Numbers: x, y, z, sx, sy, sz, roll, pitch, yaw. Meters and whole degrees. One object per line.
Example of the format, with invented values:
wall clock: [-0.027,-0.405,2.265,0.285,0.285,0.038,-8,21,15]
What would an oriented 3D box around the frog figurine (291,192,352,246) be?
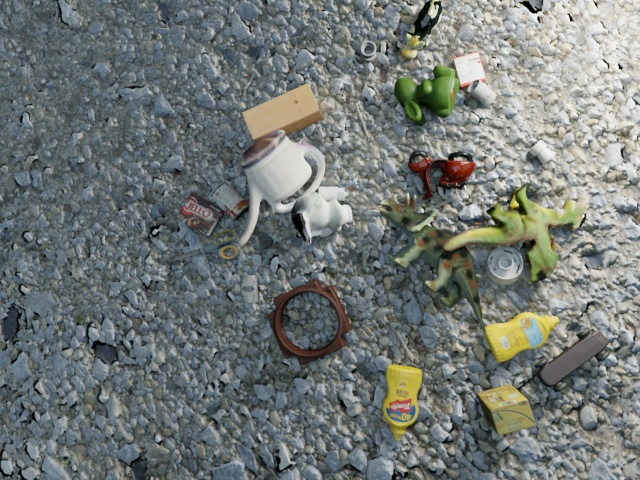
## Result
frog figurine: [0.004,-0.073,1.444,0.161,0.135,0.123,-28,21,-20]

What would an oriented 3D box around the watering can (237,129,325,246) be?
watering can: [-0.142,-0.158,1.430,0.350,0.221,0.105,-41,23,-11]

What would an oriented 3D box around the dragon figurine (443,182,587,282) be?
dragon figurine: [0.531,-0.003,1.346,0.413,0.243,0.121,-34,-4,-14]
